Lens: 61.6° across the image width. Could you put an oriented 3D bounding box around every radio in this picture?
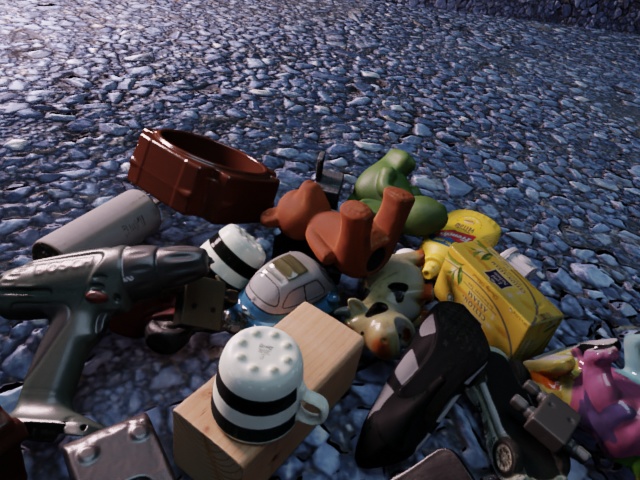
[{"bbox_3d":[-0.125,0.255,0.407,0.073,0.131,0.230,-17,44,-31],"label":"radio"}]

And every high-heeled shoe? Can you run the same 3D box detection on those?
[{"bbox_3d":[0.120,0.165,0.635,0.086,0.145,0.249,40,25,10],"label":"high-heeled shoe"}]

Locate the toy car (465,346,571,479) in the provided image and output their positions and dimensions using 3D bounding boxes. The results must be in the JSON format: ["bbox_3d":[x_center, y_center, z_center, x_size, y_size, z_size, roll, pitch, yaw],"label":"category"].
[{"bbox_3d":[0.221,0.206,0.628,0.073,0.056,0.202,8,37,-14],"label":"toy car"}]

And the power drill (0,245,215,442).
[{"bbox_3d":[-0.232,0.100,0.552,0.232,0.086,0.207,-1,68,4],"label":"power drill"}]

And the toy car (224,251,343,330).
[{"bbox_3d":[-0.043,0.067,0.707,0.161,0.102,0.109,-18,44,-36],"label":"toy car"}]

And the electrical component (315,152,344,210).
[{"bbox_3d":[0.013,-0.089,0.917,0.048,0.119,0.075,13,34,3],"label":"electrical component"}]

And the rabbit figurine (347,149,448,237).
[{"bbox_3d":[0.130,-0.062,0.897,0.159,0.121,0.170,-24,36,-21],"label":"rabbit figurine"}]

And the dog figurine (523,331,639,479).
[{"bbox_3d":[0.346,0.223,0.607,0.108,0.191,0.219,-7,74,-28],"label":"dog figurine"}]

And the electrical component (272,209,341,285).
[{"bbox_3d":[-0.002,-0.003,0.849,0.115,0.058,0.134,18,37,7],"label":"electrical component"}]

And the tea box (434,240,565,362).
[{"bbox_3d":[0.243,0.088,0.756,0.068,0.098,0.170,-9,39,-27],"label":"tea box"}]

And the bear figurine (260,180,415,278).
[{"bbox_3d":[0.014,-0.037,0.738,0.120,0.131,0.196,-19,44,-37],"label":"bear figurine"}]

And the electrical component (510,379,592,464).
[{"bbox_3d":[0.256,0.197,0.587,0.094,0.021,0.063,40,40,26],"label":"electrical component"}]

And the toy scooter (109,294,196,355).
[{"bbox_3d":[-0.233,0.067,0.682,0.184,0.075,0.135,17,37,3],"label":"toy scooter"}]

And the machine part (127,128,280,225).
[{"bbox_3d":[-0.182,-0.105,0.861,0.201,0.087,0.201,31,19,25],"label":"machine part"}]

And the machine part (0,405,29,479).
[{"bbox_3d":[-0.324,0.157,0.461,0.180,0.179,0.056,27,36,21],"label":"machine part"}]

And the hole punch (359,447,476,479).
[{"bbox_3d":[0.108,0.275,0.496,0.116,0.092,0.142,-30,48,-2],"label":"hole punch"}]

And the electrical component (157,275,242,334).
[{"bbox_3d":[-0.145,0.073,0.647,0.102,0.045,0.078,11,71,-36],"label":"electrical component"}]

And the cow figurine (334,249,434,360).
[{"bbox_3d":[0.088,0.085,0.723,0.127,0.085,0.195,-4,27,8],"label":"cow figurine"}]

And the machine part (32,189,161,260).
[{"bbox_3d":[-0.308,-0.005,0.756,0.079,0.079,0.243,24,37,17],"label":"machine part"}]
